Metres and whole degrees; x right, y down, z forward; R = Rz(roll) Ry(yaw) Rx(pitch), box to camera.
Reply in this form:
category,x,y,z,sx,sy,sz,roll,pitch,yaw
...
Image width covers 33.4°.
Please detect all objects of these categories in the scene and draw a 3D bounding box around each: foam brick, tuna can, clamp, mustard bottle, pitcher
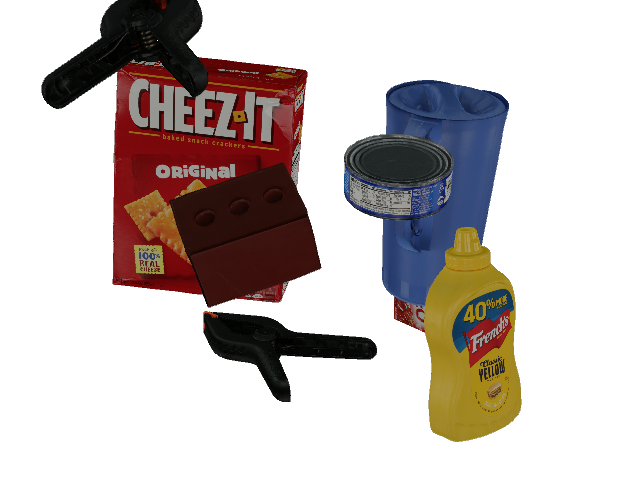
category,x,y,z,sx,sy,sz,roll,pitch,yaw
foam brick,-0.046,-0.004,0.660,0.078,0.051,0.053,-19,45,-6
tuna can,0.061,-0.050,0.838,0.086,0.034,0.086,0,32,0
clamp,-0.063,0.125,1.223,0.210,0.036,0.164,14,21,30
mustard bottle,0.139,0.081,0.981,0.096,0.191,0.058,-16,18,-33
pitcher,0.126,-0.047,1.196,0.149,0.243,0.145,-6,28,-18
clamp,-0.123,-0.151,0.801,0.120,0.039,0.171,7,43,12

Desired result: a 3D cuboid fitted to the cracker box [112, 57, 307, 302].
category,x,y,z,sx,sy,sz,roll,pitch,yaw
cracker box,-0.105,-0.056,0.986,0.164,0.214,0.072,7,22,4

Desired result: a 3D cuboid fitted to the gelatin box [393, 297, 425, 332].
category,x,y,z,sx,sy,sz,roll,pitch,yaw
gelatin box,0.127,0.069,1.341,0.073,0.089,0.030,22,36,40
